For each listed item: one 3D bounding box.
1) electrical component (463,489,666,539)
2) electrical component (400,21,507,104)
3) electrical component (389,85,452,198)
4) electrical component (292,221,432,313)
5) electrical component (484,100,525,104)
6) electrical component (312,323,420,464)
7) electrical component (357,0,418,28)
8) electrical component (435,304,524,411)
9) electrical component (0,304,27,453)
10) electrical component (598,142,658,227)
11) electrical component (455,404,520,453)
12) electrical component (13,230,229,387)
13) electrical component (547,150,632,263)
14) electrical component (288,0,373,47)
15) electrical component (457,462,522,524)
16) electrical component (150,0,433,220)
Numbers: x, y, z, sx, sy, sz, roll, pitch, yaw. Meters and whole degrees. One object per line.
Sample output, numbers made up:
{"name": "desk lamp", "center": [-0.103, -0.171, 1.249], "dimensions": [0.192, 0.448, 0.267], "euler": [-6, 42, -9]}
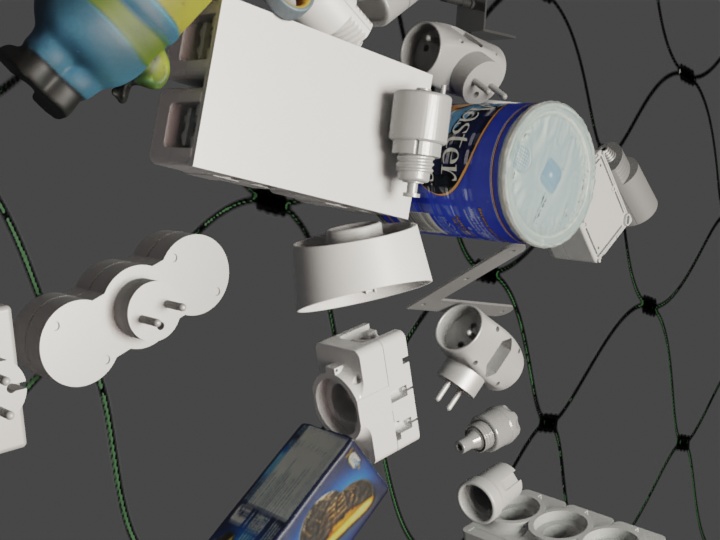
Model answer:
{"name": "electrical component", "center": [0.173, 0.243, 0.912], "dimensions": [0.089, 0.150, 0.061], "euler": [-21, 111, -39]}
{"name": "electrical component", "center": [0.082, -0.153, 0.827], "dimensions": [0.077, 0.079, 0.043], "euler": [7, 121, -43]}
{"name": "electrical component", "center": [0.040, -0.089, 0.736], "dimensions": [0.040, 0.040, 0.078], "euler": [5, 93, -43]}
{"name": "electrical component", "center": [0.000, 0.000, 0.761], "dimensions": [0.099, 0.099, 0.064], "euler": [-16, 100, -40]}
{"name": "electrical component", "center": [0.112, -0.106, 0.885], "dimensions": [0.044, 0.044, 0.065], "euler": [-3, 103, -42]}
{"name": "electrical component", "center": [0.003, 0.093, 0.805], "dimensions": [0.056, 0.050, 0.089], "euler": [-21, 110, -39]}
{"name": "electrical component", "center": [0.007, -0.228, 0.762], "dimensions": [0.059, 0.054, 0.095], "euler": [-43, 122, -29]}
{"name": "electrical component", "center": [0.089, 0.079, 0.887], "dimensions": [0.079, 0.043, 0.077], "euler": [-55, 134, -8]}
{"name": "electrical component", "center": [-0.209, 0.064, 0.591], "dimensions": [0.047, 0.076, 0.083], "euler": [-12, 104, -41]}
{"name": "electrical component", "center": [0.243, -0.084, 1.005], "dimensions": [0.043, 0.043, 0.081], "euler": [-54, 127, -23]}
{"name": "electrical component", "center": [0.106, 0.139, 0.917], "dimensions": [0.061, 0.035, 0.035], "euler": [-21, 109, -37]}
{"name": "electrical component", "center": [-0.134, 0.023, 0.654], "dimensions": [0.138, 0.074, 0.052], "euler": [-34, 117, -34]}
{"name": "electrical component", "center": [0.185, -0.062, 0.942], "dimensions": [0.061, 0.061, 0.096], "euler": [-47, 124, -27]}
{"name": "electrical component", "center": [-0.025, -0.183, 0.746], "dimensions": [0.081, 0.043, 0.043], "euler": [43, 68, -37]}
{"name": "electrical component", "center": [0.113, 0.191, 0.927], "dimensions": [0.046, 0.040, 0.040], "euler": [-24, 111, -44]}
{"name": "electrical component", "center": [-0.044, -0.104, 0.729], "dimensions": [0.186, 0.060, 0.105], "euler": [11, 88, -43]}
